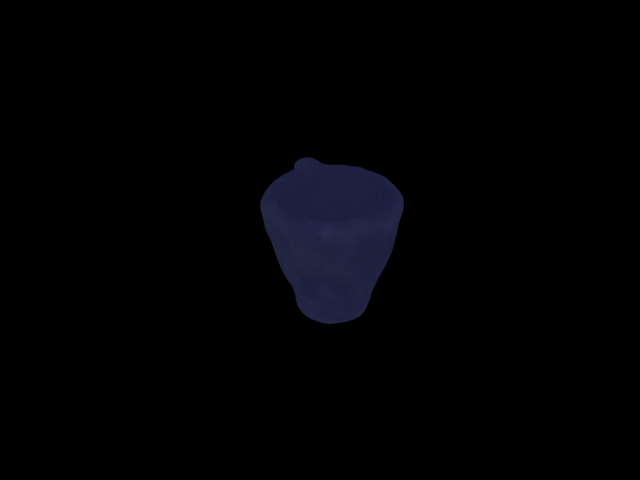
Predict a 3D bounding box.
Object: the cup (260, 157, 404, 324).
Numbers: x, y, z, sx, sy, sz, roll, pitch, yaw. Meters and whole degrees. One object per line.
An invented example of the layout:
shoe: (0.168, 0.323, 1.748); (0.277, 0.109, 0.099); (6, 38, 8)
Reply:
cup: (0.004, 0.001, 0.400); (0.092, 0.095, 0.117); (-10, 34, -15)
